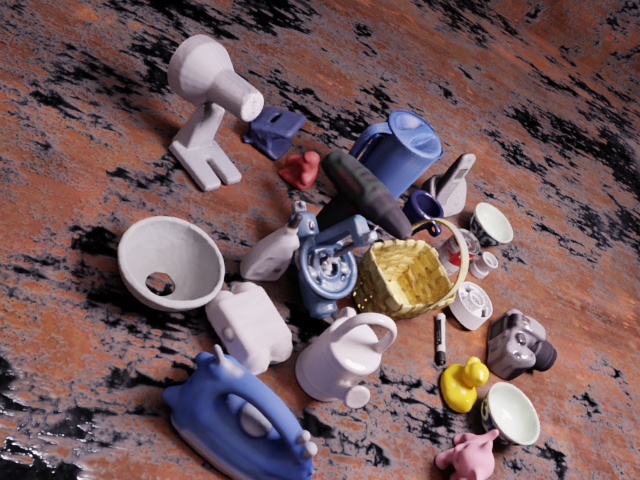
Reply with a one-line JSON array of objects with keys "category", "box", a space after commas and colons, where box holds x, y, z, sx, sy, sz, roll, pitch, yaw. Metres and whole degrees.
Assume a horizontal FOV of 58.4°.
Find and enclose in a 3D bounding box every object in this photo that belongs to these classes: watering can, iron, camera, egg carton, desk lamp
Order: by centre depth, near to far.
[{"category": "iron", "box": [-0.083, 0.251, 0.786, 0.258, 0.141, 0.119, 41, 42, 0]}, {"category": "watering can", "box": [0.050, 0.180, 0.904, 0.101, 0.193, 0.172, 1, 55, -35]}, {"category": "egg carton", "box": [-0.115, 0.140, 0.911, 0.107, 0.069, 0.150, -20, 68, -44]}, {"category": "desk lamp", "box": [-0.198, -0.238, 1.065, 0.203, 0.213, 0.118, 50, 42, 11]}, {"category": "camera", "box": [0.439, 0.230, 1.217, 0.137, 0.100, 0.143, 33, 42, -8]}]

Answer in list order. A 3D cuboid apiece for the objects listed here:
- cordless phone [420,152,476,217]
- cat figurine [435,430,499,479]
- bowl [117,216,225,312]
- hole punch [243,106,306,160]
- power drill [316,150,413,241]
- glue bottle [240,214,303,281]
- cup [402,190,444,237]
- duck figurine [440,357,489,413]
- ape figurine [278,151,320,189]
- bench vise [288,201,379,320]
[{"category": "cordless phone", "box": [0.333, -0.141, 1.394, 0.148, 0.184, 0.094, -14, 64, -43]}, {"category": "cat figurine", "box": [0.260, 0.362, 0.961, 0.128, 0.117, 0.067, -26, 72, -46]}, {"category": "bowl", "box": [-0.239, 0.049, 0.894, 0.168, 0.074, 0.167, 20, 45, -22]}, {"category": "hole punch", "box": [-0.098, -0.244, 1.235, 0.101, 0.091, 0.109, 35, 42, -6]}, {"category": "power drill", "box": [0.057, -0.045, 1.092, 0.076, 0.208, 0.229, -14, 64, -42]}, {"category": "glue bottle", "box": [-0.071, 0.011, 0.975, 0.078, 0.173, 0.037, 8, 51, -31]}, {"category": "cup", "box": [0.225, -0.041, 1.296, 0.092, 0.094, 0.117, -1, 56, -37]}, {"category": "duck figurine", "box": [0.280, 0.268, 1.079, 0.078, 0.086, 0.104, 31, 42, -10]}, {"category": "ape figurine", "box": [-0.033, -0.152, 1.204, 0.076, 0.092, 0.077, 10, 50, -30]}, {"category": "bench vise", "box": [0.002, 0.007, 0.997, 0.122, 0.219, 0.207, -26, 73, -46]}]
